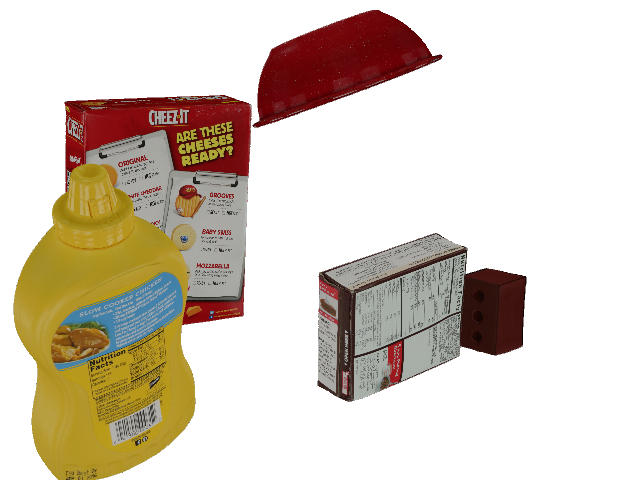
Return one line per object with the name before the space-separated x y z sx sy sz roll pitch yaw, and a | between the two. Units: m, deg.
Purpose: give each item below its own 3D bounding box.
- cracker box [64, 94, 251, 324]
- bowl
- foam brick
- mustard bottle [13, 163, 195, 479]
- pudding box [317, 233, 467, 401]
cracker box | -0.154 -0.026 1.009 0.163 0.214 0.072 -7 18 -30
bowl | 0.012 -0.143 0.854 0.162 0.055 0.162 -20 8 3
foam brick | 0.177 0.073 1.106 0.053 0.078 0.051 12 18 42
mustard bottle | -0.118 0.043 0.584 0.096 0.192 0.058 -23 45 -30
pudding box | 0.051 0.053 0.748 0.113 0.090 0.039 -19 29 -37
